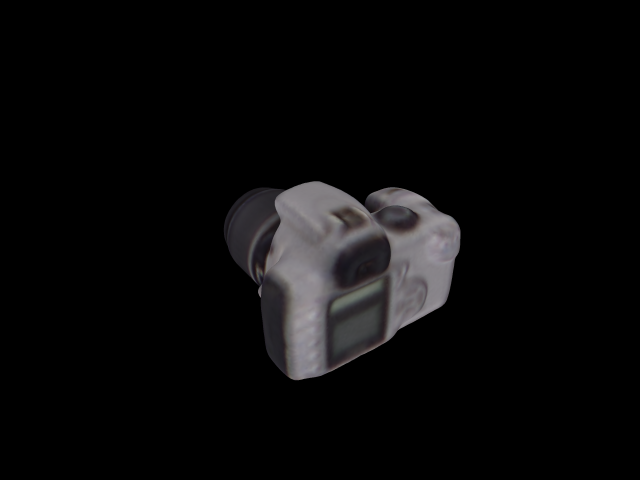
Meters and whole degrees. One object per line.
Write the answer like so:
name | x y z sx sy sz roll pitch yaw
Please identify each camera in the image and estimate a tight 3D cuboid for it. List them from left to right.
camera | 0.004 0.001 0.400 0.143 0.101 0.136 -22 39 -30
